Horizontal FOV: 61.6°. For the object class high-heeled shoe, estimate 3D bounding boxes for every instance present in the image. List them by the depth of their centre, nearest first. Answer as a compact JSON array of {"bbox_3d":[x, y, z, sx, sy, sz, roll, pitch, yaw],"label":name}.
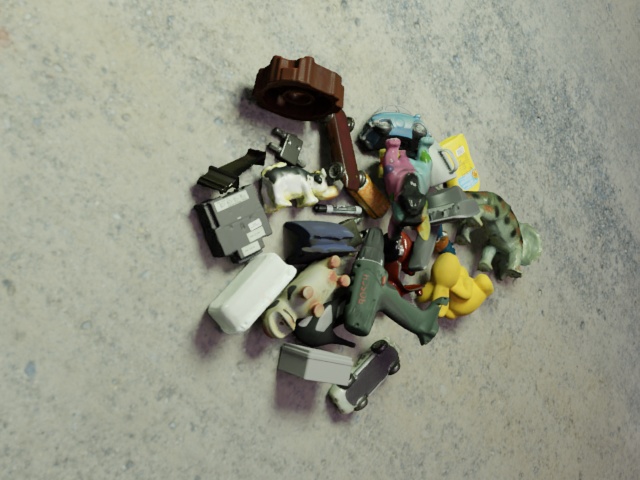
[{"bbox_3d":[0.033,0.124,1.143,0.145,0.086,0.249,21,52,0],"label":"high-heeled shoe"}]

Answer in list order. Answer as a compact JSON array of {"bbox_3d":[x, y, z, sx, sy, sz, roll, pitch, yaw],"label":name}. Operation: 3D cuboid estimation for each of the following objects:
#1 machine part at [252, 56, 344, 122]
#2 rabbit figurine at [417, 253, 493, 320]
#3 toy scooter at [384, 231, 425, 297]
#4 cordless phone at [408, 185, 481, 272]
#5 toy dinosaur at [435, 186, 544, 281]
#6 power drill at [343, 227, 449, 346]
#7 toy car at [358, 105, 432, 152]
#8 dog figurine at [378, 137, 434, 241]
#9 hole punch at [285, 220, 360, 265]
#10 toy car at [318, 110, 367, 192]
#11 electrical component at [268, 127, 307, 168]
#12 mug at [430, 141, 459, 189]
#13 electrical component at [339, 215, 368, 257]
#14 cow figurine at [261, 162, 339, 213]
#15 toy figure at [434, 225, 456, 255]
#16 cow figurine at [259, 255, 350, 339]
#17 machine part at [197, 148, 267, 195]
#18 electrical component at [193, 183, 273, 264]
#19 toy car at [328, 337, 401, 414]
[{"bbox_3d":[-0.040,-0.289,1.042,0.179,0.179,0.056,15,76,-33],"label":"machine part"},{"bbox_3d":[0.307,0.103,1.283,0.162,0.122,0.173,-40,132,-6],"label":"rabbit figurine"},{"bbox_3d":[0.191,0.072,1.232,0.135,0.075,0.183,12,83,-34],"label":"toy scooter"},{"bbox_3d":[0.256,-0.016,1.158,0.088,0.147,0.184,44,52,-30],"label":"cordless phone"},{"bbox_3d":[0.435,-0.041,1.347,0.404,0.131,0.192,52,51,-26],"label":"toy dinosaur"},{"bbox_3d":[0.156,0.105,1.095,0.207,0.086,0.232,29,65,-11],"label":"power drill"},{"bbox_3d":[0.165,-0.254,1.227,0.161,0.109,0.103,7,60,-22],"label":"toy car"},{"bbox_3d":[0.182,-0.100,1.148,0.108,0.191,0.219,2,79,-3],"label":"dog figurine"},{"bbox_3d":[-0.002,-0.003,1.085,0.142,0.116,0.092,4,77,-34],"label":"hole punch"},{"bbox_3d":[0.043,-0.192,1.136,0.089,0.053,0.202,12,61,-49],"label":"toy car"},{"bbox_3d":[-0.062,-0.188,1.106,0.094,0.021,0.063,28,71,-29],"label":"electrical component"},{"bbox_3d":[0.278,-0.186,1.292,0.081,0.109,0.107,-24,88,-28],"label":"mug"},{"bbox_3d":[0.069,-0.006,1.170,0.102,0.045,0.078,-20,100,-34],"label":"electrical component"},{"bbox_3d":[-0.041,-0.113,1.092,0.167,0.068,0.098,-12,88,-35],"label":"cow figurine"},{"bbox_3d":[0.283,-0.015,1.310,0.064,0.058,0.154,-45,116,-21],"label":"toy figure"},{"bbox_3d":[-0.044,0.114,1.046,0.195,0.127,0.085,-46,112,-36],"label":"cow figurine"},{"bbox_3d":[-0.159,-0.130,1.004,0.139,0.084,0.039,-39,134,-38],"label":"machine part"},{"bbox_3d":[-0.158,-0.025,1.010,0.115,0.058,0.134,-25,102,-31],"label":"electrical component"},{"bbox_3d":[0.103,0.292,1.170,0.202,0.056,0.073,-38,102,-31],"label":"toy car"}]
